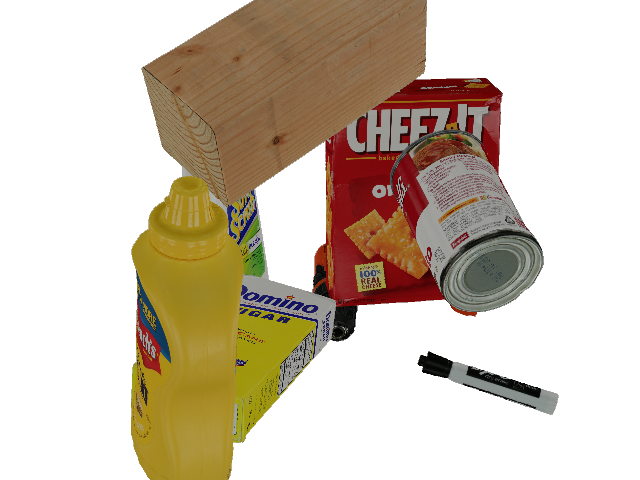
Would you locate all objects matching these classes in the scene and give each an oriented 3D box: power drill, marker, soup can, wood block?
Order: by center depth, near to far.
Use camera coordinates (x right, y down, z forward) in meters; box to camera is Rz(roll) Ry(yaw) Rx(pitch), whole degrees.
[{"bbox_3d":[0.092,-0.013,0.676,0.068,0.069,0.102,0,42,-20],"label":"soup can"},{"bbox_3d":[-0.022,-0.131,0.827,0.205,0.091,0.090,-36,59,-21],"label":"wood block"},{"bbox_3d":[0.142,0.121,0.911,0.121,0.020,0.020,18,2,6],"label":"marker"},{"bbox_3d":[0.083,0.055,1.228,0.187,0.057,0.184,-1,28,-1],"label":"power drill"}]

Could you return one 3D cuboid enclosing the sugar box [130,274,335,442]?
[{"bbox_3d":[-0.063,0.085,0.835,0.093,0.048,0.176,15,29,17],"label":"sugar box"}]

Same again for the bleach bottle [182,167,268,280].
[{"bbox_3d":[-0.109,-0.048,1.119,0.068,0.251,0.102,7,27,26],"label":"bleach bottle"}]

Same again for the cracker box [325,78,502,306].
[{"bbox_3d":[0.088,-0.046,1.047,0.164,0.214,0.072,-3,21,-6],"label":"cracker box"}]

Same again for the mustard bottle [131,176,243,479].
[{"bbox_3d":[-0.075,0.049,0.592,0.058,0.192,0.096,-6,38,-17],"label":"mustard bottle"}]
